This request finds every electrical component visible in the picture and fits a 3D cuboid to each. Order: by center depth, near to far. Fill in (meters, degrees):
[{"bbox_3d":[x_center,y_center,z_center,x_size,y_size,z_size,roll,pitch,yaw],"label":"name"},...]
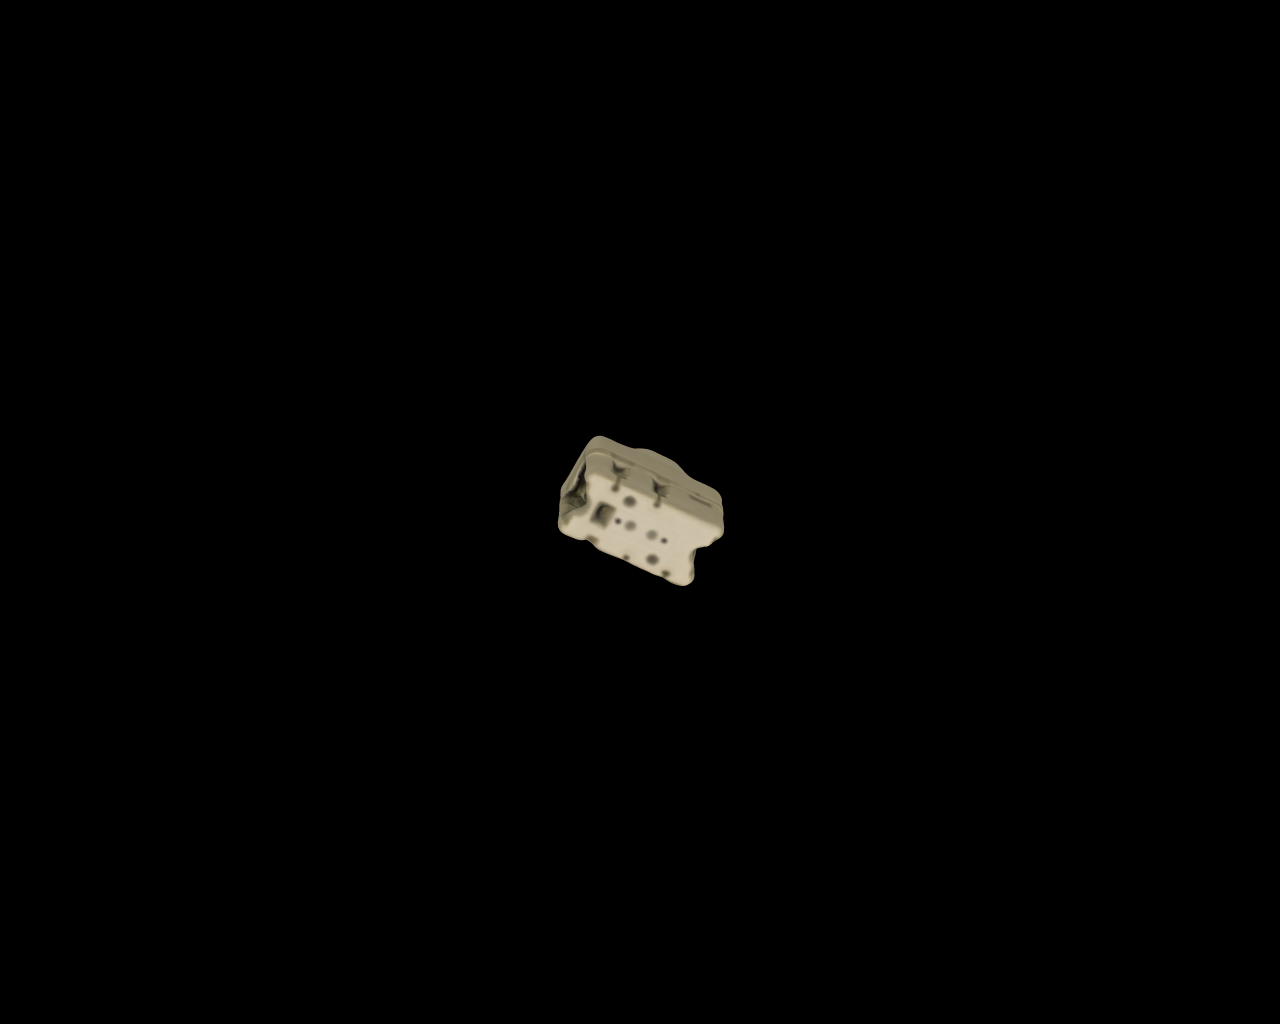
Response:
[{"bbox_3d":[0.001,-0.003,0.650,0.089,0.050,0.056,25,27,-14],"label":"electrical component"}]
